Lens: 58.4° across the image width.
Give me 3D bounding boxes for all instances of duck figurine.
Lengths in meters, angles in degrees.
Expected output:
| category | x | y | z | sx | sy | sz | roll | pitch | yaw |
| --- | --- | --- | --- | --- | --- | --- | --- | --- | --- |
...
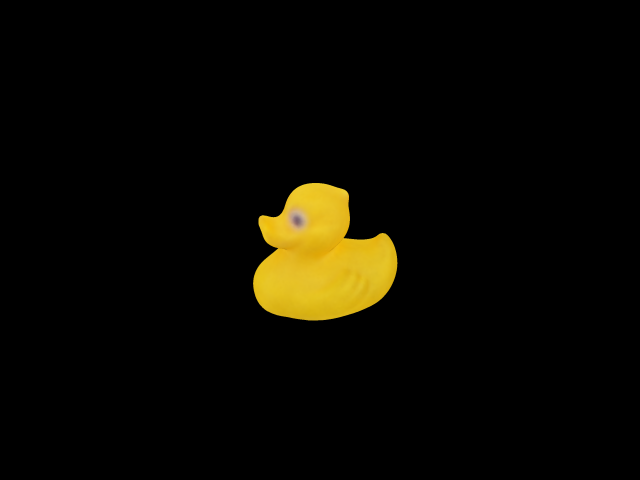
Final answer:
| category | x | y | z | sx | sy | sz | roll | pitch | yaw |
| --- | --- | --- | --- | --- | --- | --- | --- | --- | --- |
| duck figurine | 0.004 | 0.001 | 0.400 | 0.104 | 0.086 | 0.077 | -6 | 32 | -9 |
